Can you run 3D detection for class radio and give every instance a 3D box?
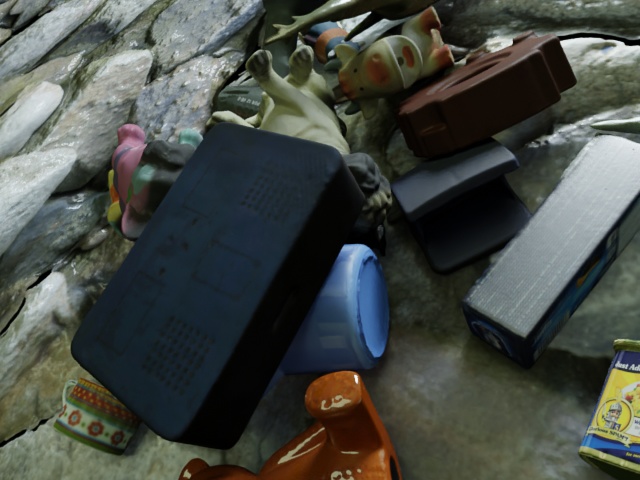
[{"bbox_3d":[-0.075,0.025,0.415,0.131,0.073,0.229,22,74,28],"label":"radio"}]

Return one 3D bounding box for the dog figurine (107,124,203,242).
[{"bbox_3d":[-0.178,-0.037,0.598,0.219,0.108,0.191,-119,42,-53],"label":"dog figurine"}]

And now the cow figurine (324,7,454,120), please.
[{"bbox_3d":[0.084,-0.203,0.613,0.127,0.085,0.195,-23,14,22],"label":"cow figurine"}]

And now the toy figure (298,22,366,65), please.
[{"bbox_3d":[0.015,-0.287,0.777,0.064,0.057,0.155,-39,51,9],"label":"toy figure"}]

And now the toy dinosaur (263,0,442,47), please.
[{"bbox_3d":[0.101,-0.309,0.628,0.199,0.105,0.471,-18,17,37],"label":"toy dinosaur"}]

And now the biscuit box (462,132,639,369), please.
[{"bbox_3d":[0.203,0.006,0.443,0.202,0.059,0.063,-47,48,-11],"label":"biscuit box"}]

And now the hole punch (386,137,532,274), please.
[{"bbox_3d":[0.127,-0.048,0.511,0.142,0.092,0.116,-30,43,10],"label":"hole punch"}]

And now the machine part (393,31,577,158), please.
[{"bbox_3d":[0.157,-0.145,0.539,0.179,0.056,0.179,-27,16,9],"label":"machine part"}]

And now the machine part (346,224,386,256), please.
[{"bbox_3d":[-0.001,-0.002,0.560,0.139,0.084,0.039,-10,28,8],"label":"machine part"}]

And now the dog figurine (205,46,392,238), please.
[{"bbox_3d":[0.005,-0.088,0.551,0.121,0.190,0.172,-50,-9,37],"label":"dog figurine"}]

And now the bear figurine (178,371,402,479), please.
[{"bbox_3d":[-0.040,0.188,0.395,0.196,0.131,0.120,-13,48,12],"label":"bear figurine"}]

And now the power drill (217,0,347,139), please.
[{"bbox_3d":[-0.035,-0.227,0.713,0.232,0.086,0.207,11,94,42],"label":"power drill"}]

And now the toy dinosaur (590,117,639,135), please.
[{"bbox_3d":[0.434,-0.133,0.379,0.405,0.192,0.131,-1,91,45],"label":"toy dinosaur"}]
